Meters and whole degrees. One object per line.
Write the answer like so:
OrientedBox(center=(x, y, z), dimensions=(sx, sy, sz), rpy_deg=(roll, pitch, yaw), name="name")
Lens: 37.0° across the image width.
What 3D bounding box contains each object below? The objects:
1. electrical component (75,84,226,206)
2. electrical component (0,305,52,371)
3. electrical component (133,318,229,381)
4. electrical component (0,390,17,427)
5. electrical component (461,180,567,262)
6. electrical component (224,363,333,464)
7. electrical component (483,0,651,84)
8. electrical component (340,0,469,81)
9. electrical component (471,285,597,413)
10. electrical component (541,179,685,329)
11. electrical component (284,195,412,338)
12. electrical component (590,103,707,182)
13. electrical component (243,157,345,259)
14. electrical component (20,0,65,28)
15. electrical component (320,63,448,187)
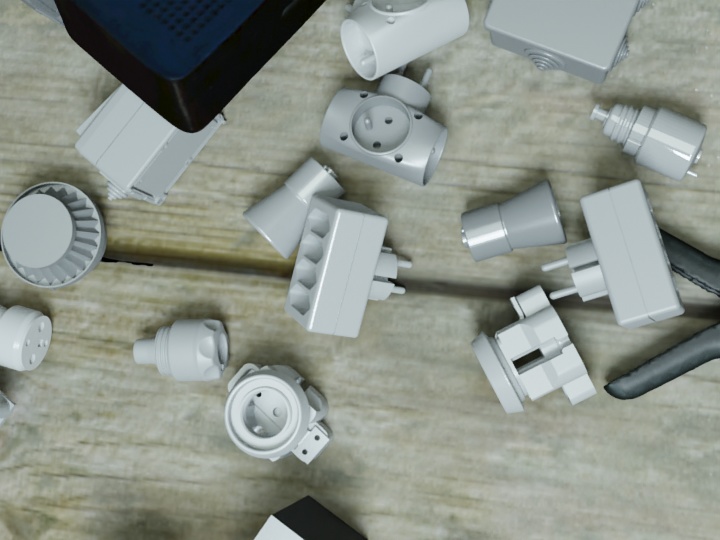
OrientedBox(center=(-0.152, -0.093, 0.752), dimensions=(0.061, 0.062, 0.096), rpy_deg=(39, 92, 11), name="electrical component")
OrientedBox(center=(-0.255, 0.045, 0.765), dimensions=(0.055, 0.045, 0.045), rpy_deg=(15, 87, 11), name="electrical component")
OrientedBox(center=(-0.125, 0.055, 0.743), dimensions=(0.062, 0.043, 0.043), rpy_deg=(-2, 84, 11), name="electrical component")
OrientedBox(center=(-0.347, 0.077, 0.734), dimensions=(0.186, 0.060, 0.105), rpy_deg=(37, 91, 11), name="electrical component")
OrientedBox(center=(0.100, -0.030, 0.715), dimensions=(0.065, 0.044, 0.044), rpy_deg=(-17, 82, 13), name="electrical component")
OrientedBox(center=(-0.058, 0.096, 0.721), dimensions=(0.078, 0.057, 0.058), rpy_deg=(42, 93, 11), name="electrical component")
OrientedBox(center=(0.140, -0.181, 0.717), dimensions=(0.100, 0.048, 0.099), rpy_deg=(23, 89, 11), name="electrical component")
OrientedBox(center=(0.020, -0.172, 0.735), dimensions=(0.077, 0.044, 0.079), rpy_deg=(-30, 44, -20), name="electrical component")
OrientedBox(center=(0.108, 0.057, 0.696), dimensions=(0.057, 0.058, 0.078), rpy_deg=(-28, 85, 4), name="electrical component")
OrientedBox(center=(0.153, -0.003, 0.674), dimensions=(0.076, 0.047, 0.083), rpy_deg=(-18, 78, 18), name="electrical component")
OrientedBox(center=(0.000, 0.000, 0.723), dimensions=(0.076, 0.047, 0.083), rpy_deg=(10, 101, -27), name="electrical component")
OrientedBox(center=(0.189, -0.088, 0.705), dimensions=(0.078, 0.040, 0.040), rpy_deg=(26, 89, 11), name="electrical component")
OrientedBox(center=(-0.043, -0.045, 0.740), dimensions=(0.065, 0.044, 0.044), rpy_deg=(-45, 79, -2), name="electrical component")
OrientedBox(center=(-0.179, -0.263, 0.751), dimensions=(0.060, 0.105, 0.186), rpy_deg=(31, 90, 11), name="electrical component")
OrientedBox(center=(0.024, -0.107, 0.733), dimensions=(0.077, 0.044, 0.079), rpy_deg=(23, 80, 12), name="electrical component")
